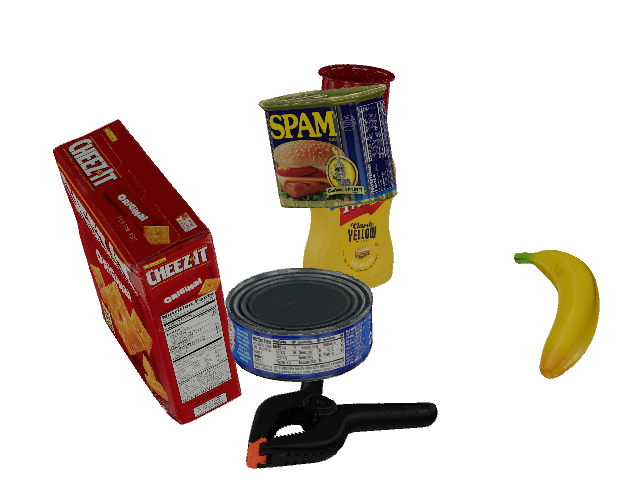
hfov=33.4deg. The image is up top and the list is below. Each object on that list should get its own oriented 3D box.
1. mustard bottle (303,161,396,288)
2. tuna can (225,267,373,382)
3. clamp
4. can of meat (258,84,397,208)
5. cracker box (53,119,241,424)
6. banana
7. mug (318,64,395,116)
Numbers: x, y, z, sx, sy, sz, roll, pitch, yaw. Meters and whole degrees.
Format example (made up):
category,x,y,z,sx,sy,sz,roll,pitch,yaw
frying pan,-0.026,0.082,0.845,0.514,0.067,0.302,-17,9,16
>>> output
category,x,y,z,sx,sy,sz,roll,pitch,yaw
mustard bottle,0.031,-0.046,1.085,0.096,0.192,0.058,-7,19,-28
tuna can,-0.012,0.048,0.624,0.086,0.034,0.086,-2,22,1
clamp,0.009,0.178,1.072,0.165,0.036,0.209,21,29,26
can of meat,0.007,-0.071,0.813,0.102,0.084,0.057,2,17,43
cracker box,-0.146,0.032,0.907,0.072,0.214,0.164,-27,50,-20
banana,0.230,0.060,1.007,0.070,0.037,0.197,-28,25,17
mug,0.048,-0.168,1.310,0.093,0.081,0.117,17,26,28
